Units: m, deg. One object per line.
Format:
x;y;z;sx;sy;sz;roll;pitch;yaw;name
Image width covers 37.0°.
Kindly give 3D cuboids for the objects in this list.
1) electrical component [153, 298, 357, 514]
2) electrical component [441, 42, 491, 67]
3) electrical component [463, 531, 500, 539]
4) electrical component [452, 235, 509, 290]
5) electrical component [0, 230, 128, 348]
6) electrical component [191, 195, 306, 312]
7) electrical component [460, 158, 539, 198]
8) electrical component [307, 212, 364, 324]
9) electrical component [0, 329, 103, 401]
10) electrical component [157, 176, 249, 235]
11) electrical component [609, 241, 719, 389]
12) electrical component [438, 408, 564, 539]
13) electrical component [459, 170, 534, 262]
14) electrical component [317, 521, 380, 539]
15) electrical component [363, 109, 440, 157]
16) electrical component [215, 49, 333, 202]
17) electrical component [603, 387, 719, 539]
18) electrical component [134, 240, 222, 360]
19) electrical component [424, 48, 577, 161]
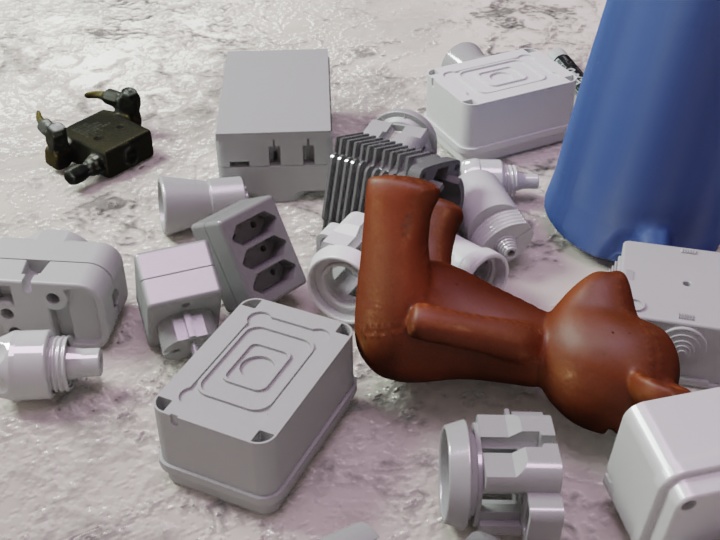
-0.057;0.076;0.619;0.078;0.057;0.113;15;39;21;electrical component
0.106;-0.176;0.977;0.045;0.045;0.055;-17;39;-21;electrical component
0.074;0.156;0.525;0.061;0.035;0.035;28;45;31;electrical component
0.073;-0.001;0.740;0.040;0.040;0.046;-24;37;-29;electrical component
-0.207;0.012;0.714;0.095;0.053;0.059;3;36;5;electrical component
-0.086;-0.010;0.740;0.047;0.065;0.077;-31;16;-35;electrical component
0.108;-0.069;0.837;0.061;0.035;0.035;0;36;-3;electrical component
0.000;0.000;0.724;0.078;0.058;0.057;16;36;21;electrical component
-0.190;0.058;0.659;0.062;0.043;0.043;-2;36;-4;electrical component
-0.117;-0.051;0.812;0.065;0.044;0.044;-6;36;-15;electrical component
0.206;0.027;0.690;0.100;0.048;0.099;8;37;12;electrical component
0.073;0.109;0.572;0.057;0.058;0.078;1;36;-2;electrical component
0.096;-0.034;0.781;0.043;0.043;0.081;-9;37;-11;electrical component
-0.013;0.149;0.533;0.046;0.040;0.040;-18;39;-31;electrical component
0.028;-0.091;0.851;0.078;0.058;0.057;12;41;18;electrical component
-0.068;-0.122;0.891;0.089;0.061;0.150;-2;36;-1;electrical component
0.192;0.105;0.553;0.113;0.078;0.057;-9;46;-11;electrical component
-0.111;0.032;0.682;0.047;0.065;0.076;-13;67;-16;electrical component
0.119;-0.140;0.915;0.113;0.057;0.078;-16;39;-20;electrical component
